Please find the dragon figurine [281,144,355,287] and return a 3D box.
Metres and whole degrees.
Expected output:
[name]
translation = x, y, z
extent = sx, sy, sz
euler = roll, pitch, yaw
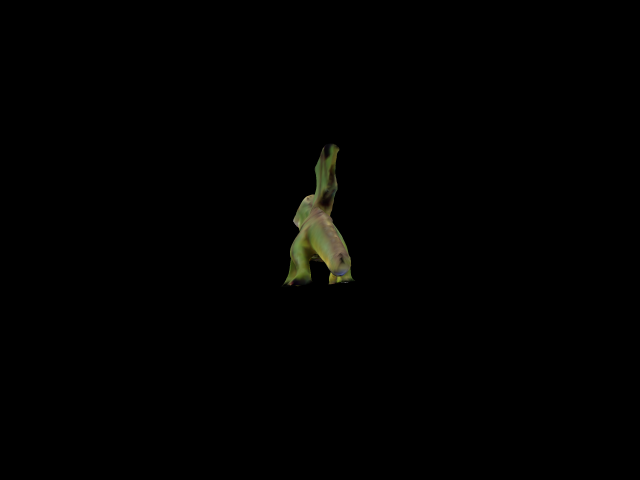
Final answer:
[dragon figurine]
translation = 0.003, -0.043, 0.850
extent = 0.122, 0.245, 0.406
euler = 2, -10, -11
